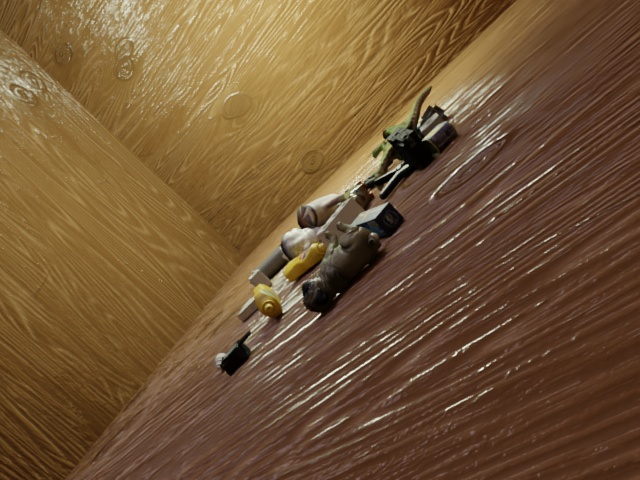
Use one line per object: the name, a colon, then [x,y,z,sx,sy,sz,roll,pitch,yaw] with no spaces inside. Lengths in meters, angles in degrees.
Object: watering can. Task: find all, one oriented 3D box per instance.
watering can: [0.006,-0.103,2.047,0.226,0.104,0.343,-24,-7,-25]

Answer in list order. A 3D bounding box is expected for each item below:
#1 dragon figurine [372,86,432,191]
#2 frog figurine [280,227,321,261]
dragon figurine: [0.289,-0.357,1.761,0.408,0.122,0.245,-62,5,9]
frog figurine: [-0.059,0.007,1.888,0.158,0.120,0.140,-36,42,10]
